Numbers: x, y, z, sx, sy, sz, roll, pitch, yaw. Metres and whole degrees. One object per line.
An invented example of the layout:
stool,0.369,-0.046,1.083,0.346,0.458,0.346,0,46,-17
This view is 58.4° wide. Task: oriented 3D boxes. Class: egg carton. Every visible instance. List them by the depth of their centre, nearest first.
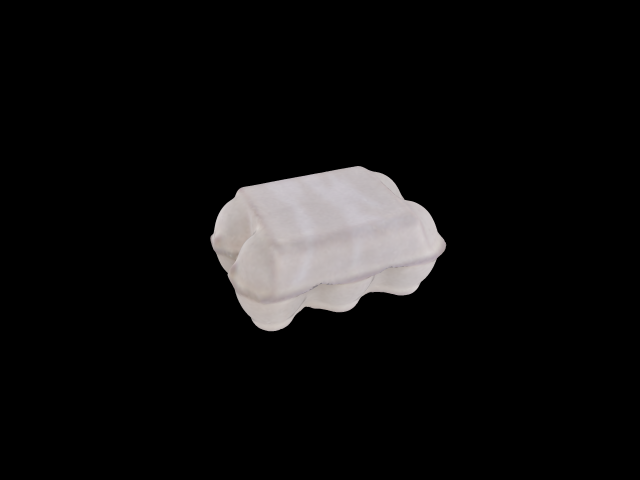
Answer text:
egg carton,0.004,0.001,0.400,0.150,0.069,0.107,-14,36,-20
